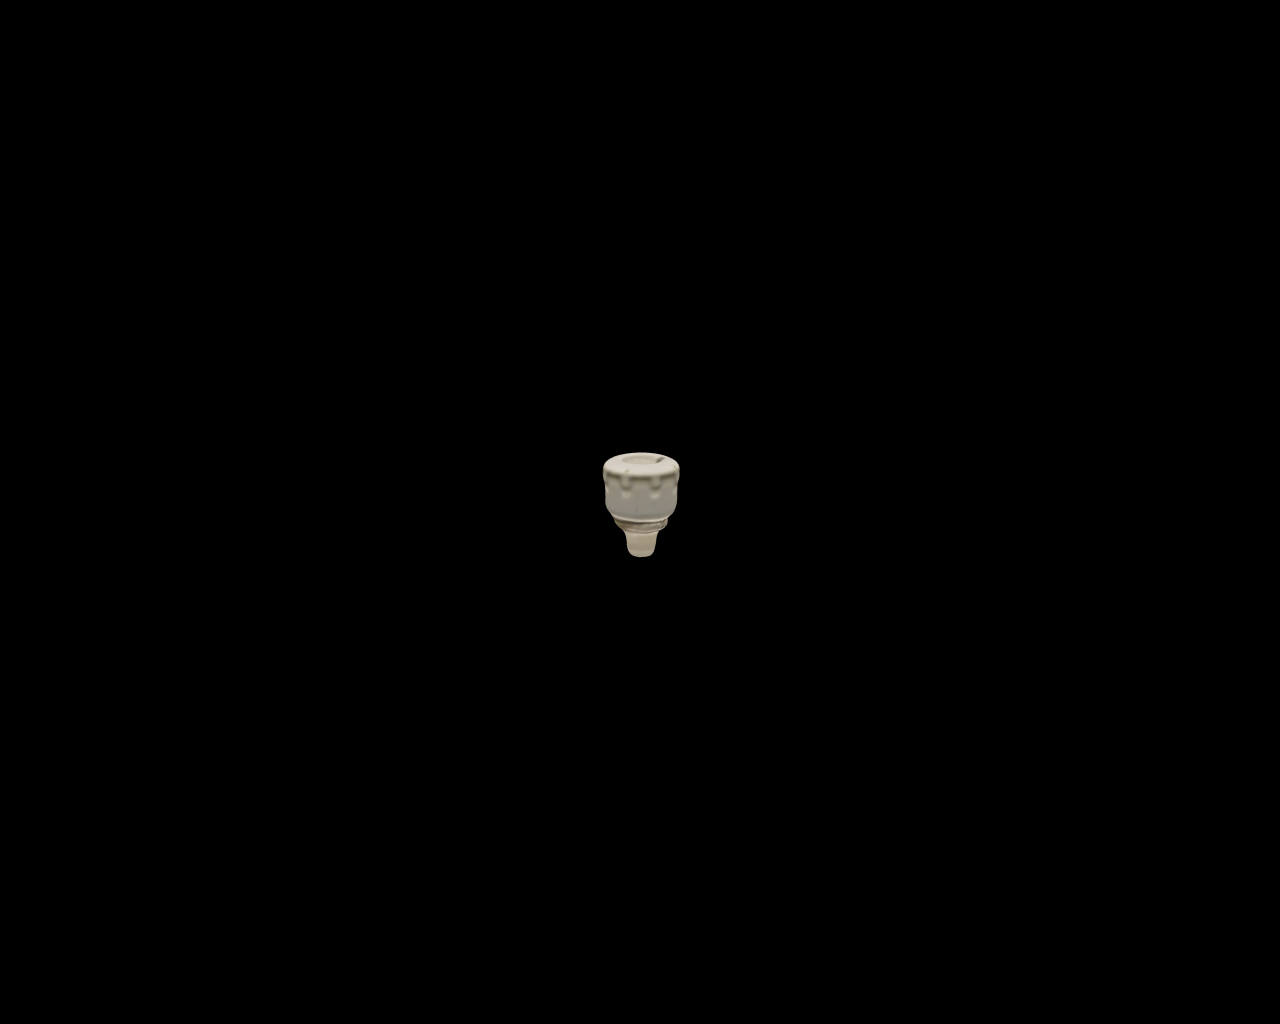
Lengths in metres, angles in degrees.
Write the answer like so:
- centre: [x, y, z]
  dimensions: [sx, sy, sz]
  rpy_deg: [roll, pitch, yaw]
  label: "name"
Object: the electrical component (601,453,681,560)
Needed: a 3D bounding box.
- centre: [0.001, -0.003, 0.650]
  dimensions: [0.048, 0.062, 0.048]
  rpy_deg: [0, 16, 0]
  label: "electrical component"
